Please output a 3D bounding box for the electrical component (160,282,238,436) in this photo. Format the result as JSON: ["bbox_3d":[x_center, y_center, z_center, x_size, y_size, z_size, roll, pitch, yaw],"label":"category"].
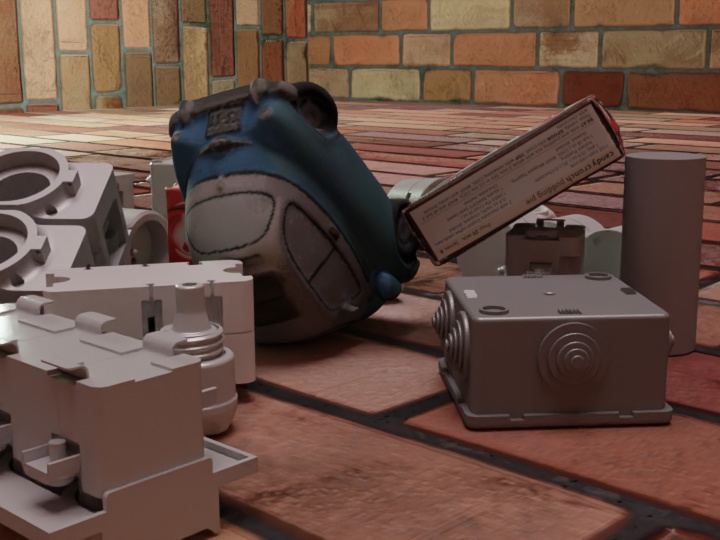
[{"bbox_3d":[-0.069,0.036,0.441,0.035,0.061,0.035,-1,12,0],"label":"electrical component"}]

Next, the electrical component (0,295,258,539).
[{"bbox_3d":[-0.105,0.050,0.370,0.121,0.063,0.079,10,16,42],"label":"electrical component"}]

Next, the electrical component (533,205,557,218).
[{"bbox_3d":[0.095,-0.023,0.766,0.079,0.044,0.077,5,13,24],"label":"electrical component"}]

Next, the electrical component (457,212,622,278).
[{"bbox_3d":[0.114,-0.004,0.652,0.138,0.052,0.074,10,16,42],"label":"electrical component"}]

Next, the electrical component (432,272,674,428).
[{"bbox_3d":[0.085,0.033,0.484,0.100,0.048,0.099,-1,12,-4],"label":"electrical component"}]

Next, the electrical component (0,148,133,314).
[{"bbox_3d":[-0.227,-0.009,0.560,0.186,0.060,0.105,1,41,5],"label":"electrical component"}]

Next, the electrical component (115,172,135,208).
[{"bbox_3d":[-0.259,-0.045,0.837,0.150,0.061,0.089,8,14,33],"label":"electrical component"}]

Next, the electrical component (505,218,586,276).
[{"bbox_3d":[0.099,0.007,0.575,0.042,0.063,0.081,4,12,15],"label":"electrical component"}]

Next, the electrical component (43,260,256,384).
[{"bbox_3d":[-0.095,0.029,0.488,0.089,0.055,0.050,-3,12,-14],"label":"electrical component"}]

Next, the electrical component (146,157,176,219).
[{"bbox_3d":[-0.144,-0.069,0.956,0.096,0.061,0.061,2,12,9],"label":"electrical component"}]

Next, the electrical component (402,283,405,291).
[{"bbox_3d":[0.000,0.000,0.672,0.046,0.040,0.040,-12,15,-22],"label":"electrical component"}]

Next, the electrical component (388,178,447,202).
[{"bbox_3d":[0.053,-0.047,0.864,0.055,0.055,0.047,-9,11,-35],"label":"electrical component"}]

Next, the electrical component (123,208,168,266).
[{"bbox_3d":[-0.191,-0.009,0.685,0.074,0.052,0.138,6,13,29],"label":"electrical component"}]
